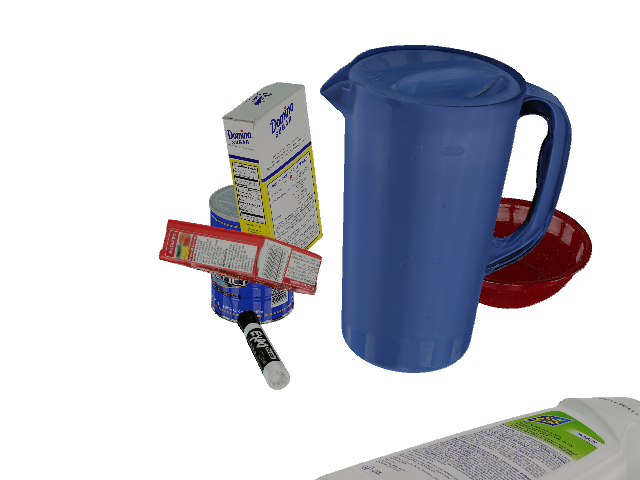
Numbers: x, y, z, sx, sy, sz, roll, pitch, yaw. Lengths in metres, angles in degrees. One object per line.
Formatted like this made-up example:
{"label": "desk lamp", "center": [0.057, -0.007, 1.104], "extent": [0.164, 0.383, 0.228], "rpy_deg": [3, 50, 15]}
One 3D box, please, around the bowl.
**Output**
{"label": "bowl", "center": [0.183, 0.019, 1.056], "extent": [0.162, 0.055, 0.162], "rpy_deg": [0, 33, 0]}

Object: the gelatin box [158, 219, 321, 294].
{"label": "gelatin box", "center": [-0.050, 0.012, 0.698], "extent": [0.073, 0.030, 0.089], "rpy_deg": [11, -5, 26]}

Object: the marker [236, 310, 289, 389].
{"label": "marker", "center": [-0.049, 0.089, 0.892], "extent": [0.020, 0.020, 0.121], "rpy_deg": [0, 20, -17]}

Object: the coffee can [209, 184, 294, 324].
{"label": "coffee can", "center": [-0.081, 0.015, 1.274], "extent": [0.103, 0.140, 0.103], "rpy_deg": [1, 26, -1]}

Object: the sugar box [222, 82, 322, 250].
{"label": "sugar box", "center": [-0.046, -0.062, 1.076], "extent": [0.048, 0.176, 0.093], "rpy_deg": [11, 34, 31]}

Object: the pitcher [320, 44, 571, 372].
{"label": "pitcher", "center": [0.088, -0.021, 0.833], "extent": [0.144, 0.243, 0.149], "rpy_deg": [-22, 37, -38]}

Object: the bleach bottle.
{"label": "bleach bottle", "center": [0.120, 0.138, 0.591], "extent": [0.250, 0.068, 0.103], "rpy_deg": [-11, 22, -33]}
